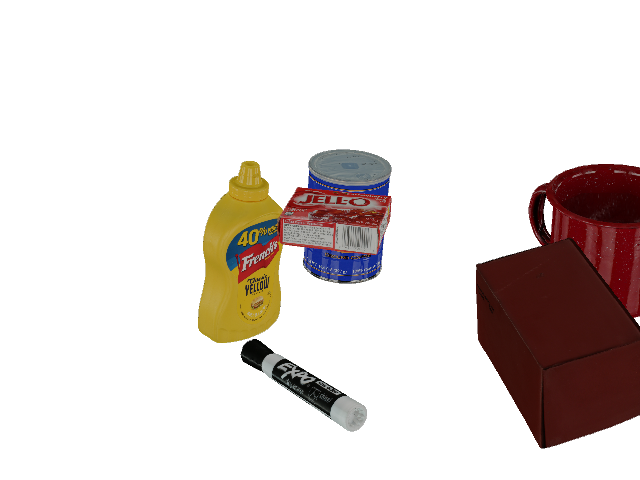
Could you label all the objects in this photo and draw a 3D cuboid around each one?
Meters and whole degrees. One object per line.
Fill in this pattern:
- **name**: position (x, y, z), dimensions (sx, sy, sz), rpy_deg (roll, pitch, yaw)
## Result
- **mug**: position (0.196, -0.002, 0.759), dimensions (0.093, 0.081, 0.117), rpy_deg (-27, 37, -35)
- **gelatin box**: position (0.013, -0.019, 0.937), dimensions (0.089, 0.030, 0.073), rpy_deg (7, 24, 10)
- **mustard bottle**: position (-0.079, 0.008, 1.115), dimensions (0.096, 0.192, 0.058), rpy_deg (-18, 35, -40)
- **foam brick**: position (0.110, 0.046, 0.495), dimensions (0.051, 0.053, 0.078), rpy_deg (-14, 39, -7)
- **marker**: position (-0.015, 0.094, 0.715), dimensions (0.020, 0.020, 0.121), rpy_deg (0, 17, -40)
- **coffee can**: position (0.032, -0.031, 1.342), dimensions (0.103, 0.140, 0.103), rpy_deg (3, 26, -2)
